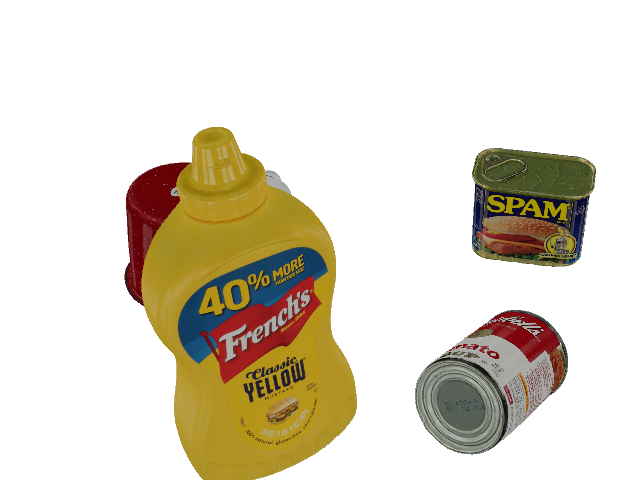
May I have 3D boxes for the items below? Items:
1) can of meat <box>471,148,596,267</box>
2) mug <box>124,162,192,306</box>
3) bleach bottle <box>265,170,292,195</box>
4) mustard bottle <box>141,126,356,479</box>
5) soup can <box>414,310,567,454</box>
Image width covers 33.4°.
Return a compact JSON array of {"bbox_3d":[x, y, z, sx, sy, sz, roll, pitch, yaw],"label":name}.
[{"bbox_3d":[0.182,-0.027,0.929,0.102,0.084,0.057,8,42,13],"label":"can of meat"},{"bbox_3d":[-0.090,-0.003,0.798,0.117,0.081,0.093,4,38,1],"label":"mug"},{"bbox_3d":[-0.089,-0.004,1.209,0.102,0.068,0.250,3,35,9],"label":"bleach bottle"},{"bbox_3d":[-0.037,0.030,0.527,0.096,0.191,0.058,-21,37,-17],"label":"mustard bottle"},{"bbox_3d":[0.116,0.095,0.723,0.069,0.068,0.102,0,15,36],"label":"soup can"}]
